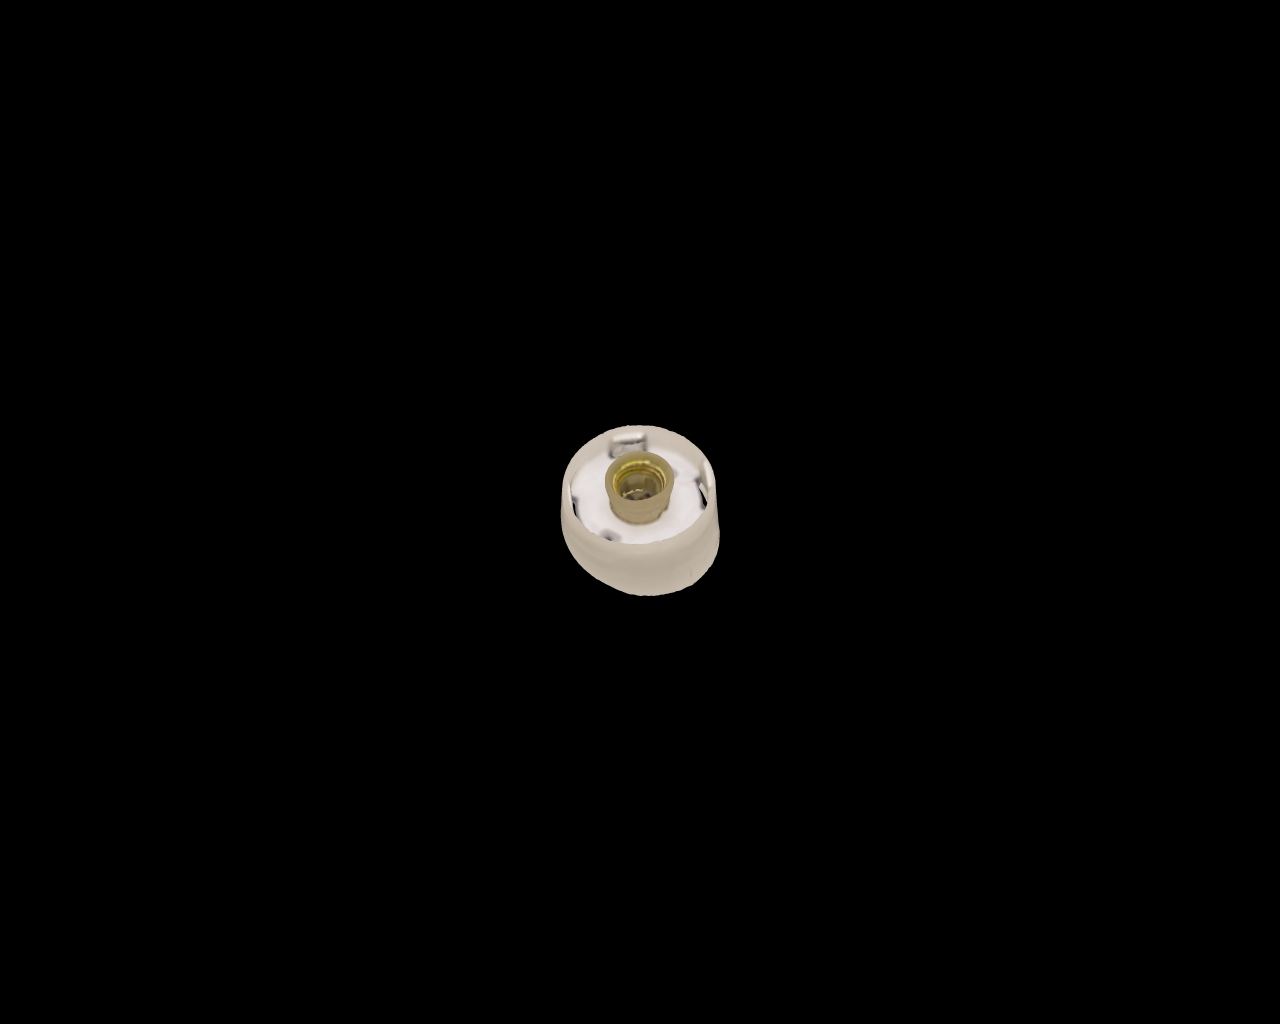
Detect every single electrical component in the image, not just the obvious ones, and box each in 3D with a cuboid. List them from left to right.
[{"bbox_3d":[0.001,-0.003,0.650,0.099,0.099,0.064,0,-36,0],"label":"electrical component"}]
